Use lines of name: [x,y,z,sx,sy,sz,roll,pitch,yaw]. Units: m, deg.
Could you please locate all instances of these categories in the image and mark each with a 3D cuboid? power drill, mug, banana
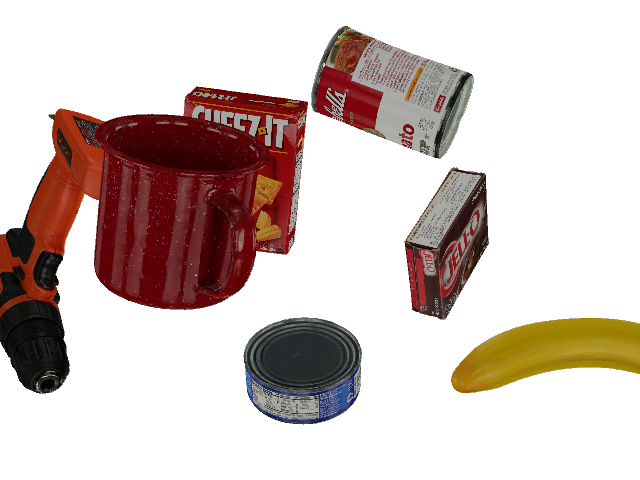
power drill: [-0.210,0.004,0.851,0.057,0.188,0.185,17,24,-38]
mug: [-0.071,-0.010,0.568,0.093,0.081,0.117,-9,29,-39]
banana: [0.191,0.086,0.789,0.197,0.037,0.069,2,32,-5]

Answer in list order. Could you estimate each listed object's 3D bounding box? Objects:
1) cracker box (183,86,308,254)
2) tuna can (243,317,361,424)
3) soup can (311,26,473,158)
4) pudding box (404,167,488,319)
cracker box: [-0.112,-0.096,1.499,0.164,0.214,0.072,9,22,6]
tuna can: [-0.012,0.095,0.781,0.086,0.034,0.086,-1,32,0]
soup can: [0.053,-0.109,0.786,0.102,0.068,0.068,23,5,13]
pudding box: [0.118,0.002,0.983,0.039,0.090,0.113,14,48,23]
